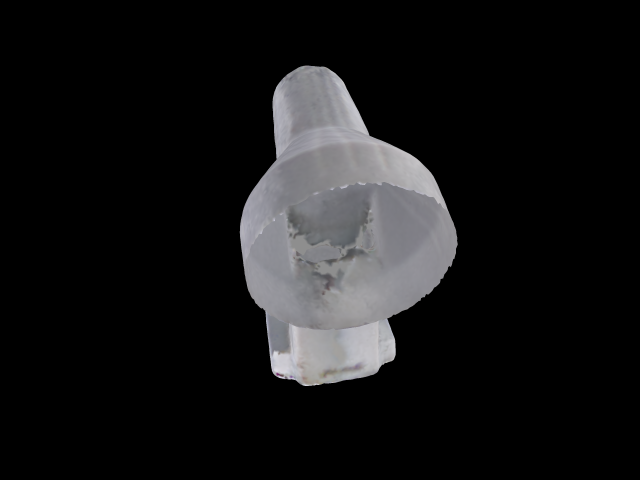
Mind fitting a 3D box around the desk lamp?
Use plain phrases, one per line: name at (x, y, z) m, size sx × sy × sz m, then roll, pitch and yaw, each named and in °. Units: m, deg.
desk lamp at (0.004, 0.001, 0.400) m, size 0.118 × 0.214 × 0.203 m, roll -6°, pitch 32°, yaw -8°
